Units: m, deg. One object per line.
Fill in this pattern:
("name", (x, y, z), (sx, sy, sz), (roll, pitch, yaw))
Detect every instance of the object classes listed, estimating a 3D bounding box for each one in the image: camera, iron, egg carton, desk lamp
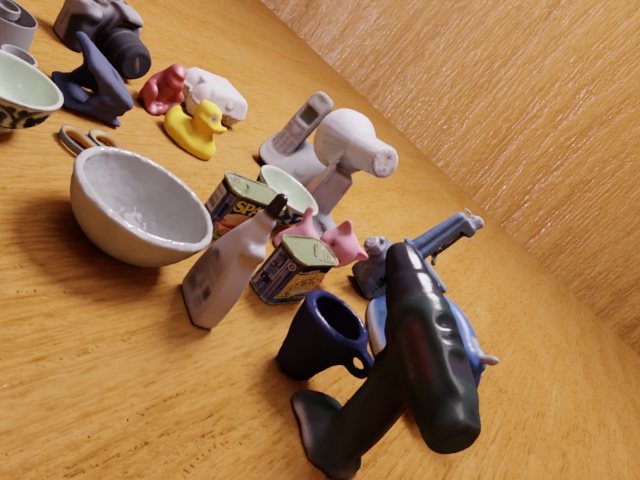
("camera", (-0.360, -0.357, 1.001), (0.136, 0.100, 0.144), (50, 23, 23))
("iron", (0.161, 0.139, 0.859), (0.119, 0.141, 0.257), (25, 26, -35))
("egg carton", (-0.217, -0.285, 1.149), (0.107, 0.069, 0.151), (50, 22, 22))
("desk lamp", (0.044, -0.119, 1.067), (0.118, 0.213, 0.202), (24, 27, -37))

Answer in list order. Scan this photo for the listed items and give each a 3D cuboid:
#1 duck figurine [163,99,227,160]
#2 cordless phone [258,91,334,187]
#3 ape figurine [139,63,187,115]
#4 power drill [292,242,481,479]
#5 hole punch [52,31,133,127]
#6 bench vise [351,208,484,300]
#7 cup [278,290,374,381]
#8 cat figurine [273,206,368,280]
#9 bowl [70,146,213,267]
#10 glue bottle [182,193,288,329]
("duck figurine", (-0.207, -0.200, 0.976), (0.104, 0.086, 0.077), (40, 21, -3))
("cordless phone", (-0.020, -0.190, 1.140), (0.147, 0.185, 0.094), (45, 21, 11))
("ape figurine", (-0.266, -0.268, 0.998), (0.078, 0.092, 0.076), (21, 28, -42))
("power drill", (0.065, 0.138, 0.602), (0.076, 0.208, 0.229), (25, 26, -36))
("hole punch", (-0.323, -0.237, 0.841), (0.101, 0.091, 0.108), (16, 32, -48))
("bench vise", (0.178, 0.029, 0.997), (0.208, 0.219, 0.121), (11, 36, -53))
("cup", (0.004, 0.130, 0.672), (0.117, 0.095, 0.092), (49, 22, 21))
("cat figurine", (0.008, 0.003, 0.899), (0.127, 0.117, 0.067), (48, 22, 18))
("bowl", (-0.209, -0.025, 0.641), (0.168, 0.074, 0.167), (35, 22, -16))
("glue bottle", (-0.089, 0.015, 0.630), (0.037, 0.173, 0.078), (23, 27, -39))
